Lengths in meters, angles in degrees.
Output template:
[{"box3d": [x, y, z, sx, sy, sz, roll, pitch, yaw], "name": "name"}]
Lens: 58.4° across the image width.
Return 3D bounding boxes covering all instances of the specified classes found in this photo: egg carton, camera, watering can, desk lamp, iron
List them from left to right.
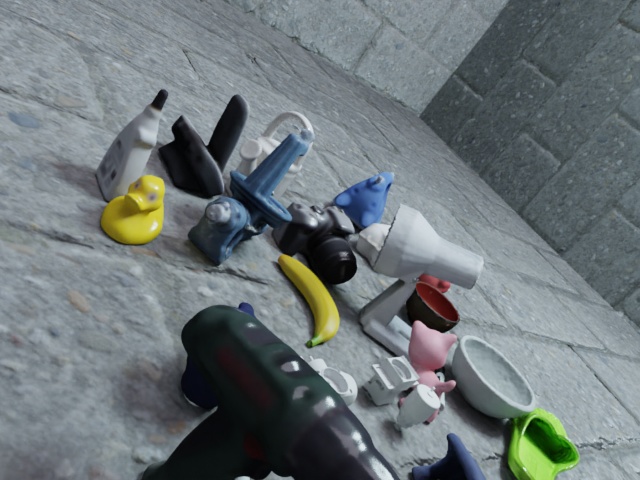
[{"box3d": [-0.085, -0.146, 1.049, 0.101, 0.194, 0.173, 37, 22, -2], "name": "watering can"}, {"box3d": [0.009, 0.004, 1.027, 0.144, 0.100, 0.136, 20, 28, -37], "name": "camera"}, {"box3d": [0.130, -0.113, 1.383, 0.118, 0.141, 0.259, 40, 22, 6], "name": "iron"}, {"box3d": [0.148, 0.018, 1.253, 0.107, 0.069, 0.151, 49, 25, 25], "name": "egg carton"}, {"box3d": [0.157, 0.072, 0.968, 0.203, 0.213, 0.118, 37, 22, -2], "name": "desk lamp"}]

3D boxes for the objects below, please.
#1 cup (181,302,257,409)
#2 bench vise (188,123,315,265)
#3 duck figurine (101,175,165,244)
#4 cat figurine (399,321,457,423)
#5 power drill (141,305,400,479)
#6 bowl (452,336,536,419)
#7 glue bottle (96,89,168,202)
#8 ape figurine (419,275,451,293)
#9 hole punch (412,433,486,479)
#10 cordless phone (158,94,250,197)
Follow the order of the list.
[{"box3d": [-0.106, 0.126, 0.621, 0.092, 0.095, 0.117, 32, 23, -15], "name": "cup"}, {"box3d": [-0.086, -0.067, 0.860, 0.122, 0.219, 0.207, 34, 22, -10], "name": "bench vise"}, {"box3d": [-0.238, -0.050, 0.773, 0.077, 0.086, 0.105, 38, 22, 0], "name": "duck figurine"}, {"box3d": [0.167, 0.192, 0.879, 0.067, 0.117, 0.127, 25, 25, -28], "name": "cat figurine"}, {"box3d": [-0.057, 0.175, 0.451, 0.076, 0.208, 0.229, 5, 39, -54], "name": "power drill"}, {"box3d": [0.290, 0.253, 1.005, 0.168, 0.074, 0.167, 32, 23, -15], "name": "bowl"}, {"box3d": [-0.255, -0.136, 0.798, 0.037, 0.173, 0.078, 15, 31, -43], "name": "glue bottle"}, {"box3d": [0.267, 0.075, 1.293, 0.076, 0.092, 0.077, 14, 32, -45], "name": "ape figurine"}, {"box3d": [0.184, 0.309, 0.713, 0.101, 0.091, 0.108, 25, 25, -28], "name": "hole punch"}, {"box3d": [-0.185, -0.182, 0.979, 0.094, 0.185, 0.147, 10, 35, -49], "name": "cordless phone"}]
